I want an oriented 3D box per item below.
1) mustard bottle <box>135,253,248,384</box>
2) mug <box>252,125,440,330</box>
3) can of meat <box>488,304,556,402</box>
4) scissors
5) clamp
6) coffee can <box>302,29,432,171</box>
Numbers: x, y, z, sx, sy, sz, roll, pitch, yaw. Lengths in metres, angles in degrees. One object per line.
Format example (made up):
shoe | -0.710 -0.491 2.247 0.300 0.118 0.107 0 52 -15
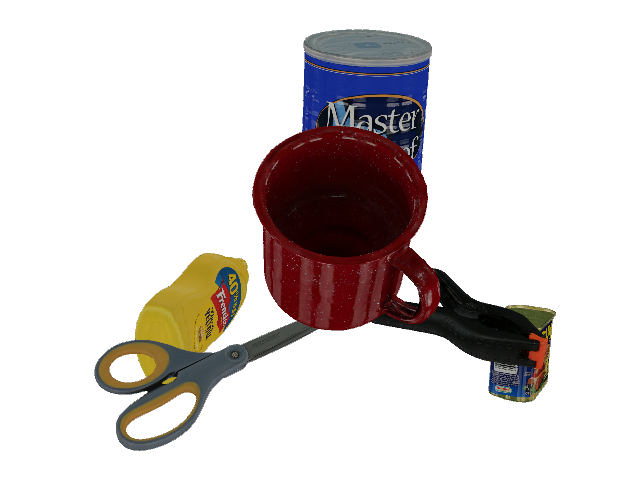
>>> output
mustard bottle | -0.126 0.068 1.135 0.058 0.096 0.191 10 29 19
mug | 0.018 0.004 0.592 0.117 0.093 0.081 35 -29 20
can of meat | 0.222 0.124 1.182 0.058 0.084 0.102 7 12 24
scissors | -0.085 0.082 0.811 0.096 0.016 0.201 38 54 20
clamp | 0.139 0.071 1.008 0.172 0.039 0.120 21 34 25
coffee can | 0.035 -0.093 0.877 0.103 0.140 0.103 2 23 -1
